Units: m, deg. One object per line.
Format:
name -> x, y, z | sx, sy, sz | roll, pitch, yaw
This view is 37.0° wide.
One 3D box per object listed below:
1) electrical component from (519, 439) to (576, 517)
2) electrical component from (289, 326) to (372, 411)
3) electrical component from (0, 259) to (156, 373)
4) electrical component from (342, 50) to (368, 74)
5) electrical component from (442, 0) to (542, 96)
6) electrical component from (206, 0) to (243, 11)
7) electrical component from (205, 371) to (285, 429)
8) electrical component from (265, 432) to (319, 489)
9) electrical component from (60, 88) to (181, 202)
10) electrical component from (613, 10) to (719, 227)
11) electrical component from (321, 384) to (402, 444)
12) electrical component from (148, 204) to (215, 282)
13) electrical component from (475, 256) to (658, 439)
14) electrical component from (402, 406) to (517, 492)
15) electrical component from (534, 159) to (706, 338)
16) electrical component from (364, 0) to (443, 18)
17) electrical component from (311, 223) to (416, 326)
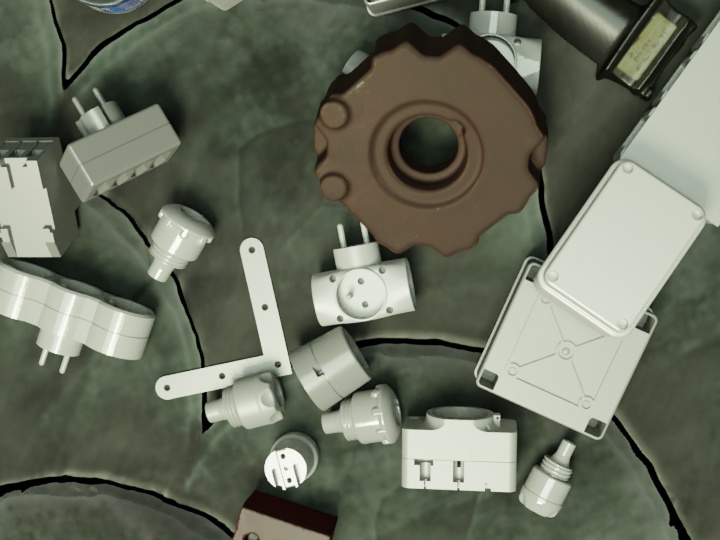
electrical component -> 0.154, 0.164, 0.860 | 0.035, 0.035, 0.061 | 26, 94, 4
electrical component -> -0.023, 0.078, 0.866 | 0.047, 0.055, 0.055 | -31, 90, 5
electrical component -> -0.245, 0.048, 0.892 | 0.138, 0.052, 0.073 | 20, 96, 5
electrical component -> 0.011, -0.148, 0.852 | 0.046, 0.040, 0.040 | 32, 97, 9
electrical component -> 0.102, -0.178, 0.835 | 0.077, 0.044, 0.079 | 5, 95, 7
electrical component -> -0.114, -0.293, 0.844 | 0.089, 0.062, 0.150 | -30, 90, 8
electrical component -> -0.096, 0.110, 0.883 | 0.062, 0.043, 0.043 | -15, 92, 10
electrical component -> -0.056, 0.157, 0.880 | 0.040, 0.046, 0.040 | 1, 94, 7
electrical component -> -0.201, -0.109, 0.858 | 0.083, 0.047, 0.075 | -31, 91, -27
electrical component -> 0.273, -0.119, 0.810 | 0.089, 0.062, 0.150 | 35, 98, 3
electrical component -> 0.000, 0.120, 0.872 | 0.062, 0.048, 0.048 | -11, 93, 15
electrical component -> -0.152, -0.020, 0.880 | 0.048, 0.048, 0.062 | 33, 105, 4
electrical component -> 0.159, 0.060, 0.840 | 0.109, 0.056, 0.108 | 24, 97, 5
electrical component -> 0.080, 0.142, 0.860 | 0.089, 0.050, 0.055 | 1, 95, 7
electrical component -> 0.187, -0.014, 0.780 | 0.078, 0.057, 0.113 | 35, 87, 5
electrical component -> 0.046, -0.263, 0.830 | 0.109, 0.056, 0.108 | -13, 93, 8
electrical component -> 0.000, 0.000, 0.861 | 0.077, 0.044, 0.079 | -10, 93, 8
